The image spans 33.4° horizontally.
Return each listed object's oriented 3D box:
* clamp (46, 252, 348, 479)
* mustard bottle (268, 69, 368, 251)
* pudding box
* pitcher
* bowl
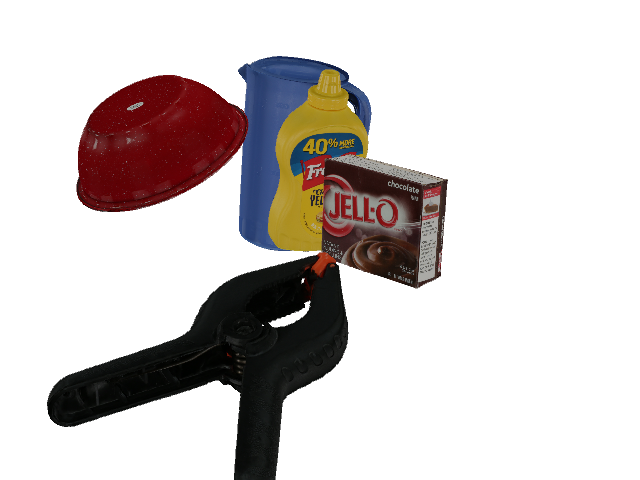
[{"bbox_3d":[-0.033,0.063,0.523,0.120,0.039,0.171,32,47,28],"label":"clamp"},{"bbox_3d":[0.001,-0.084,1.104,0.096,0.192,0.058,-4,30,-19],"label":"mustard bottle"},{"bbox_3d":[0.052,-0.019,0.905,0.114,0.090,0.039,17,24,39],"label":"pudding box"},{"bbox_3d":[-0.033,-0.111,1.400,0.144,0.243,0.149,-2,24,-22],"label":"pitcher"},{"bbox_3d":[-0.146,-0.094,0.908,0.162,0.055,0.162,-16,34,11],"label":"bowl"}]
